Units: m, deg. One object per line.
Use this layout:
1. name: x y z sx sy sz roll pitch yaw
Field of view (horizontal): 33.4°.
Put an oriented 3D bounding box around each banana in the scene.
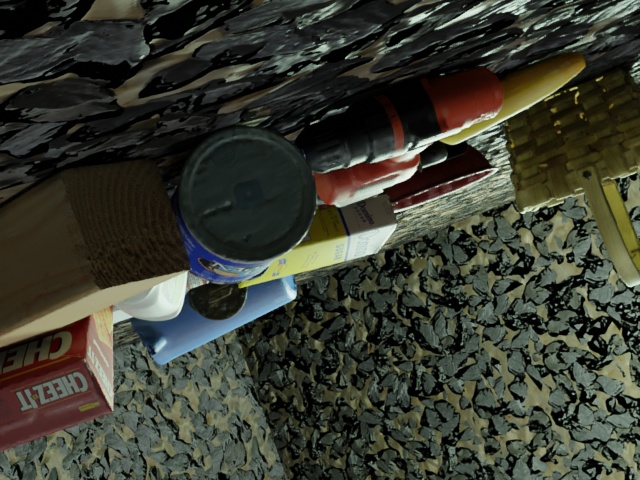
1. banana: 0.163 -0.130 1.011 0.069 0.037 0.198 -36 -174 -33

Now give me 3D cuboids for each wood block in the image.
1. wood block: -0.207 0.017 0.815 0.207 0.090 0.090 -23 174 40

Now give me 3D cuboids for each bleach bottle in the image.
1. bleach bottle: -0.163 0.029 0.971 0.068 0.102 0.251 7 179 -3

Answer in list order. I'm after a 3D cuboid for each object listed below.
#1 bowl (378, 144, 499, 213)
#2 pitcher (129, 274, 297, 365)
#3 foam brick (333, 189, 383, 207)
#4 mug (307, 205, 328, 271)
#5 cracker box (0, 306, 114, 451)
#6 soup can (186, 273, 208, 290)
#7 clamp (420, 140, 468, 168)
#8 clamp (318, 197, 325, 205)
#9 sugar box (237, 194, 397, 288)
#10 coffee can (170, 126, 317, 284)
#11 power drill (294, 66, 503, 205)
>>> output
1. bowl: 0.133 -0.082 1.304 0.162 0.055 0.162 -20 176 -2
2. pitcher: -0.164 0.080 1.632 0.243 0.149 0.145 -23 160 8
3. foam brick: 0.030 -0.067 1.060 0.051 0.053 0.078 -20 176 5
4. mug: 0.008 -0.009 1.481 0.093 0.081 0.117 -23 175 33
5. cracker box: -0.276 0.097 0.978 0.164 0.072 0.214 -20 -151 1
6. soup can: -0.188 0.035 1.244 0.102 0.068 0.068 -19 175 -9
7. clamp: 0.059 -0.074 1.174 0.210 0.036 0.164 -18 -179 10
8. clamp: -0.061 -0.039 1.105 0.120 0.039 0.171 -19 170 39
9. sugar box: -0.008 0.002 1.200 0.176 0.048 0.093 -12 161 -18
10. coffee can: -0.067 -0.023 0.844 0.102 0.103 0.140 -19 175 -15
11. power drill: 0.047 -0.082 0.920 0.184 0.057 0.188 -19 175 -17
